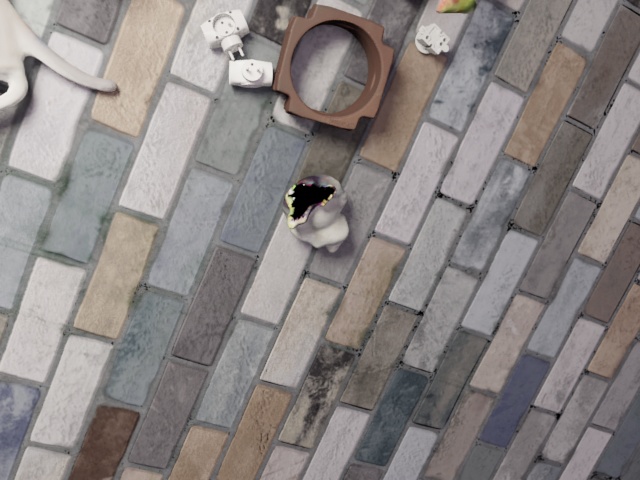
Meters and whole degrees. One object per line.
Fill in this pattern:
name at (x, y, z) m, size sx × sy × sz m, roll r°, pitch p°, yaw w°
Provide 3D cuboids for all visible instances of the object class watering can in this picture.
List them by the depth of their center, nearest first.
watering can at (-0.528, -0.322, 0.835) m, size 0.349 × 0.104 × 0.222 m, roll -13°, pitch 105°, yaw -25°

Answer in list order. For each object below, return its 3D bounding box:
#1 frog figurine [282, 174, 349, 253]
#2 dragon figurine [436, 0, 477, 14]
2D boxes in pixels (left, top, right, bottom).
frog figurine at (0.003, -0.052, 1.035) m, size 0.138 × 0.124 × 0.157 m, roll -53°, pitch 146°, yaw -3°
dragon figurine at (0.301, -0.575, 0.943) m, size 0.417 × 0.123 × 0.238 m, roll -60°, pitch 142°, yaw -21°
